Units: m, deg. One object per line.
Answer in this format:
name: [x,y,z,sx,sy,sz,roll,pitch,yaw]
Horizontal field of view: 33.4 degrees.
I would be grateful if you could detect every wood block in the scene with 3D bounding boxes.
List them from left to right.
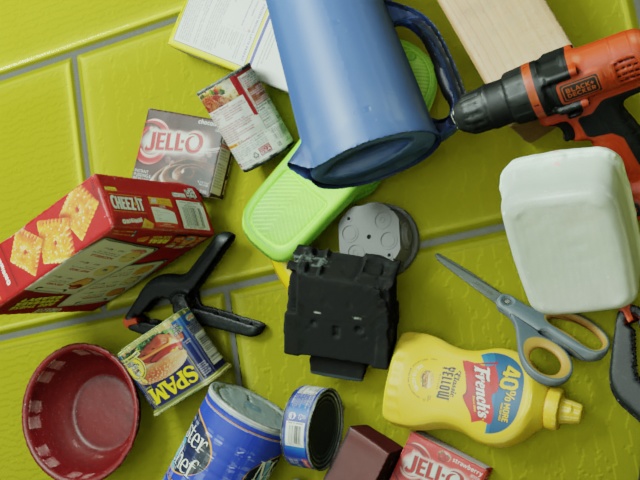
wood block: [0.189,-0.212,1.069,0.090,0.090,0.206,-32,73,17]

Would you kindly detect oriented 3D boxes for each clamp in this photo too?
clamp: [-0.142,0.078,1.208,0.172,0.039,0.120,-29,78,24]
clamp: [0.341,0.152,0.989,0.165,0.036,0.210,-21,76,19]

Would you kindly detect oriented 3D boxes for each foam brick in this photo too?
foam brick: [0.043,0.237,1.100,0.051,0.053,0.078,28,96,24]

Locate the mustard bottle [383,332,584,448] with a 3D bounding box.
mustard bottle: [0.163,0.153,1.053,0.192,0.058,0.096,9,73,23]

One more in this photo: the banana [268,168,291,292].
banana: [-0.021,0.014,1.166,0.069,0.037,0.198,-32,73,-2]

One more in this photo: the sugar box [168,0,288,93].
sugar box: [-0.078,-0.233,1.214,0.176,0.048,0.093,25,94,20]

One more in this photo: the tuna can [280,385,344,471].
tuna can: [-0.008,0.195,1.109,0.034,0.086,0.086,4,85,26]

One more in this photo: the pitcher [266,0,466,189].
pitcher: [0.032,-0.184,1.055,0.145,0.148,0.243,-27,73,37]

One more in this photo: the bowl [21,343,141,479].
bowl: [-0.265,0.201,1.236,0.162,0.055,0.162,-3,83,23]

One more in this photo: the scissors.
scissors: [0.183,0.080,1.054,0.202,0.016,0.096,22,54,23]

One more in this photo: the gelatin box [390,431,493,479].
gelatin box: [0.118,0.244,1.078,0.089,0.030,0.073,25,94,24]

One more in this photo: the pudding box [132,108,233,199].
pudding box: [-0.156,-0.099,1.234,0.114,0.039,0.090,12,88,24]

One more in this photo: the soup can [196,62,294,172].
soup can: [-0.081,-0.134,1.170,0.069,0.068,0.102,-27,101,18]

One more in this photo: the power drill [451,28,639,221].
power drill: [0.235,-0.090,0.989,0.185,0.187,0.057,-18,36,21]

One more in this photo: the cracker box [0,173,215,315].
cracker box: [-0.250,0.008,1.173,0.214,0.163,0.072,-30,72,29]

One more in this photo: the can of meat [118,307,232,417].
can of meat: [-0.163,0.133,1.182,0.102,0.057,0.084,-33,91,25]

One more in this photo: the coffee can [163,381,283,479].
coffee can: [-0.102,0.237,1.135,0.103,0.102,0.140,30,96,24]
